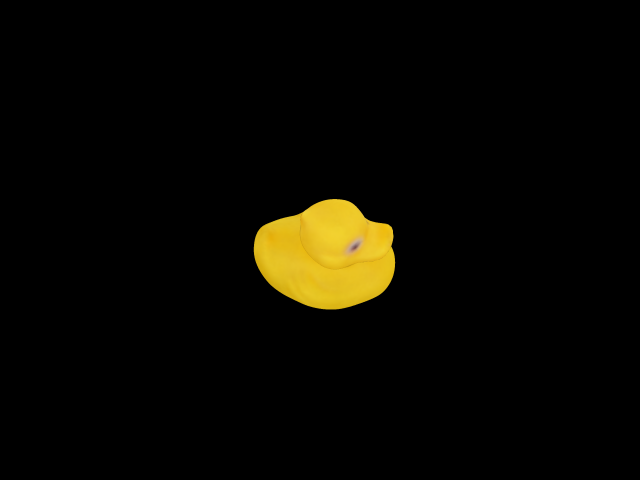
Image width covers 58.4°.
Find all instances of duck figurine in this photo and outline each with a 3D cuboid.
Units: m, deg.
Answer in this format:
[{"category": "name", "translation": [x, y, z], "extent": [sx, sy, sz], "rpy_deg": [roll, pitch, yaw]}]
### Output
[{"category": "duck figurine", "translation": [0.004, 0.001, 0.400], "extent": [0.104, 0.086, 0.077], "rpy_deg": [8, 66, 4]}]
